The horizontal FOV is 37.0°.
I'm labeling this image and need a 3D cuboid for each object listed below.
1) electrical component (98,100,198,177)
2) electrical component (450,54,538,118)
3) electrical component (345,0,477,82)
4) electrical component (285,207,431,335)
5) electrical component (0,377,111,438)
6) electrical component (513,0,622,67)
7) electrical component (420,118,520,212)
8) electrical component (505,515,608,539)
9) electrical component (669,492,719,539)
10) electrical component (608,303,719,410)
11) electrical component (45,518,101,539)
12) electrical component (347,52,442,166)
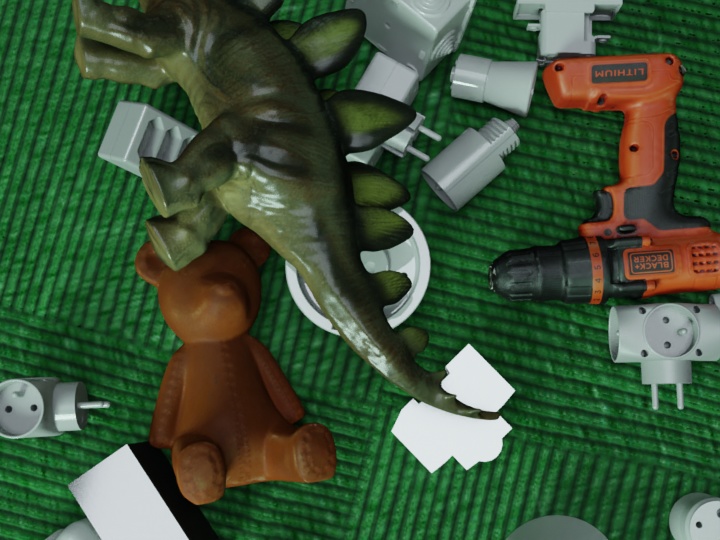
[{"bbox_3d":[-0.166,-0.096,0.844,0.076,0.083,0.047,15,82,43],"label":"electrical component"},{"bbox_3d":[0.104,-0.148,0.850,0.065,0.044,0.044,13,84,9],"label":"electrical component"},{"bbox_3d":[0.036,-0.203,0.831,0.100,0.099,0.048,41,73,7],"label":"electrical component"},{"bbox_3d":[0.000,0.000,0.826,0.108,0.060,0.108,0,82,3],"label":"electrical component"},{"bbox_3d":[-0.231,0.104,0.816,0.079,0.077,0.044,-4,82,1],"label":"electrical component"},{"bbox_3d":[0.163,-0.194,0.851,0.081,0.042,0.063,2,84,4],"label":"electrical component"},{"bbox_3d":[0.092,-0.088,0.841,0.081,0.043,0.043,-42,83,-3],"label":"electrical component"},{"bbox_3d":[0.145,0.238,0.800,0.099,0.064,0.099,0,92,13],"label":"electrical component"},{"bbox_3d":[0.256,0.188,0.792,0.045,0.055,0.045,0,82,3],"label":"electrical component"},{"bbox_3d":[0.232,0.066,0.814,0.077,0.044,0.079,-1,83,3],"label":"electrical component"},{"bbox_3d":[-0.225,0.236,0.811,0.059,0.053,0.095,43,87,7],"label":"electrical component"},{"bbox_3d":[0.026,-0.113,0.845,0.076,0.047,0.083,30,85,6],"label":"electrical component"}]
